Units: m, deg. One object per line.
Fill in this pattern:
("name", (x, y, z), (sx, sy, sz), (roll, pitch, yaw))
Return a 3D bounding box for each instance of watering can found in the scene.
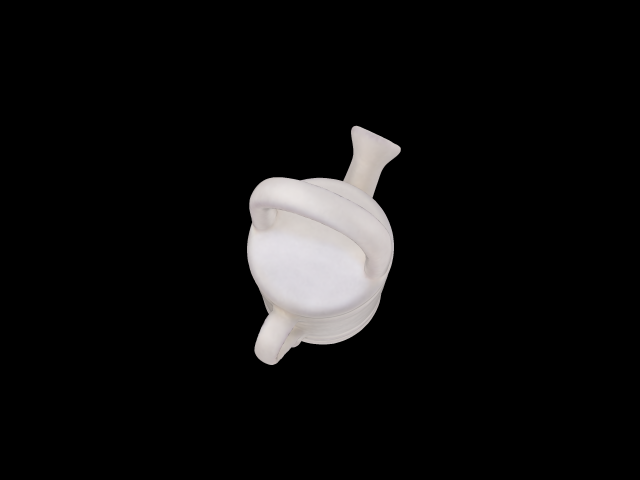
("watering can", (0.002, 0.001, 0.400), (0.101, 0.194, 0.173), (5, 71, 2))
